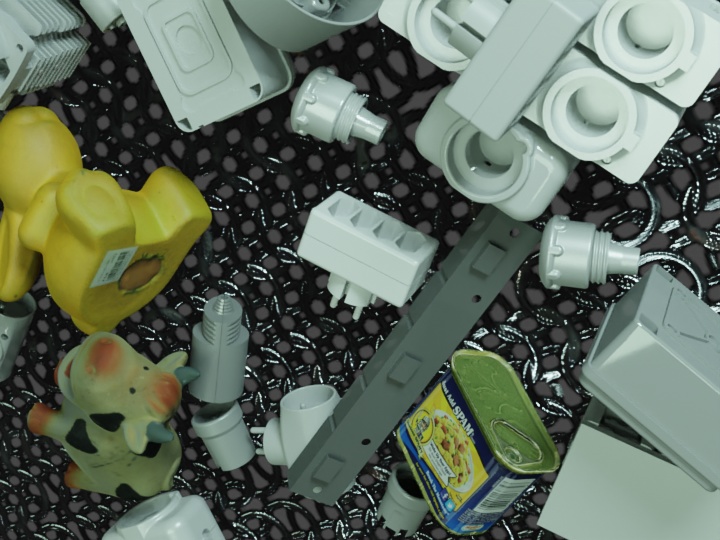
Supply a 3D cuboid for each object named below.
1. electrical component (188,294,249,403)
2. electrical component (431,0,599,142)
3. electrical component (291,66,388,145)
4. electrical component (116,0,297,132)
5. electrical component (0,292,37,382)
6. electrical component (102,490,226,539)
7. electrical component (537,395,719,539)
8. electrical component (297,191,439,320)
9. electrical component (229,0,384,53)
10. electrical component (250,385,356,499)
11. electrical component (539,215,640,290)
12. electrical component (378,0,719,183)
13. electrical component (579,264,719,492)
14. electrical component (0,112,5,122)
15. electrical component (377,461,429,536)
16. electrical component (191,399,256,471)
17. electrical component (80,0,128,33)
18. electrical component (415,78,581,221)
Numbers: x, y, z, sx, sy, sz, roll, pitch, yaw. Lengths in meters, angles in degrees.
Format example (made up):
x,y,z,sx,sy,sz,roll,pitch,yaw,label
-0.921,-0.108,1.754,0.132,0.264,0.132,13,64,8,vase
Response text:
x,y,z,sx,sy,sz,roll,pitch,yaw,label
-0.108,0.057,0.828,0.043,0.043,0.081,17,116,17,electrical component
0.075,-0.130,0.597,0.076,0.047,0.083,38,121,5,electrical component
-0.012,-0.104,0.721,0.062,0.048,0.048,26,119,4,electrical component
-0.102,-0.160,0.729,0.078,0.057,0.113,-19,102,29,electrical component
-0.322,0.044,0.917,0.079,0.044,0.077,35,120,7,electrical component
-0.170,0.230,0.920,0.095,0.054,0.059,-19,102,29,electrical component
0.209,0.154,0.718,0.150,0.062,0.089,24,118,13,electrical component
0.000,0.000,0.755,0.083,0.047,0.075,27,119,12,electrical component
-0.038,-0.187,0.669,0.064,0.099,0.099,-24,99,36,electrical component
-0.048,0.132,0.832,0.079,0.044,0.077,-3,109,25,electrical component
0.147,-0.009,0.690,0.062,0.048,0.048,7,113,14,electrical component
0.116,-0.147,0.637,0.186,0.060,0.105,35,120,7,electrical component
0.199,0.063,0.659,0.109,0.109,0.056,40,118,4,electrical component
-0.319,-0.088,0.850,0.062,0.061,0.096,32,121,10,electrical component
0.036,0.174,0.817,0.040,0.040,0.046,29,125,10,electrical component
-0.108,0.132,0.862,0.040,0.040,0.046,-12,111,27,electrical component
-0.186,-0.201,0.759,0.044,0.044,0.065,-32,100,31,electrical component
0.086,-0.077,0.679,0.095,0.059,0.053,35,120,7,electrical component
